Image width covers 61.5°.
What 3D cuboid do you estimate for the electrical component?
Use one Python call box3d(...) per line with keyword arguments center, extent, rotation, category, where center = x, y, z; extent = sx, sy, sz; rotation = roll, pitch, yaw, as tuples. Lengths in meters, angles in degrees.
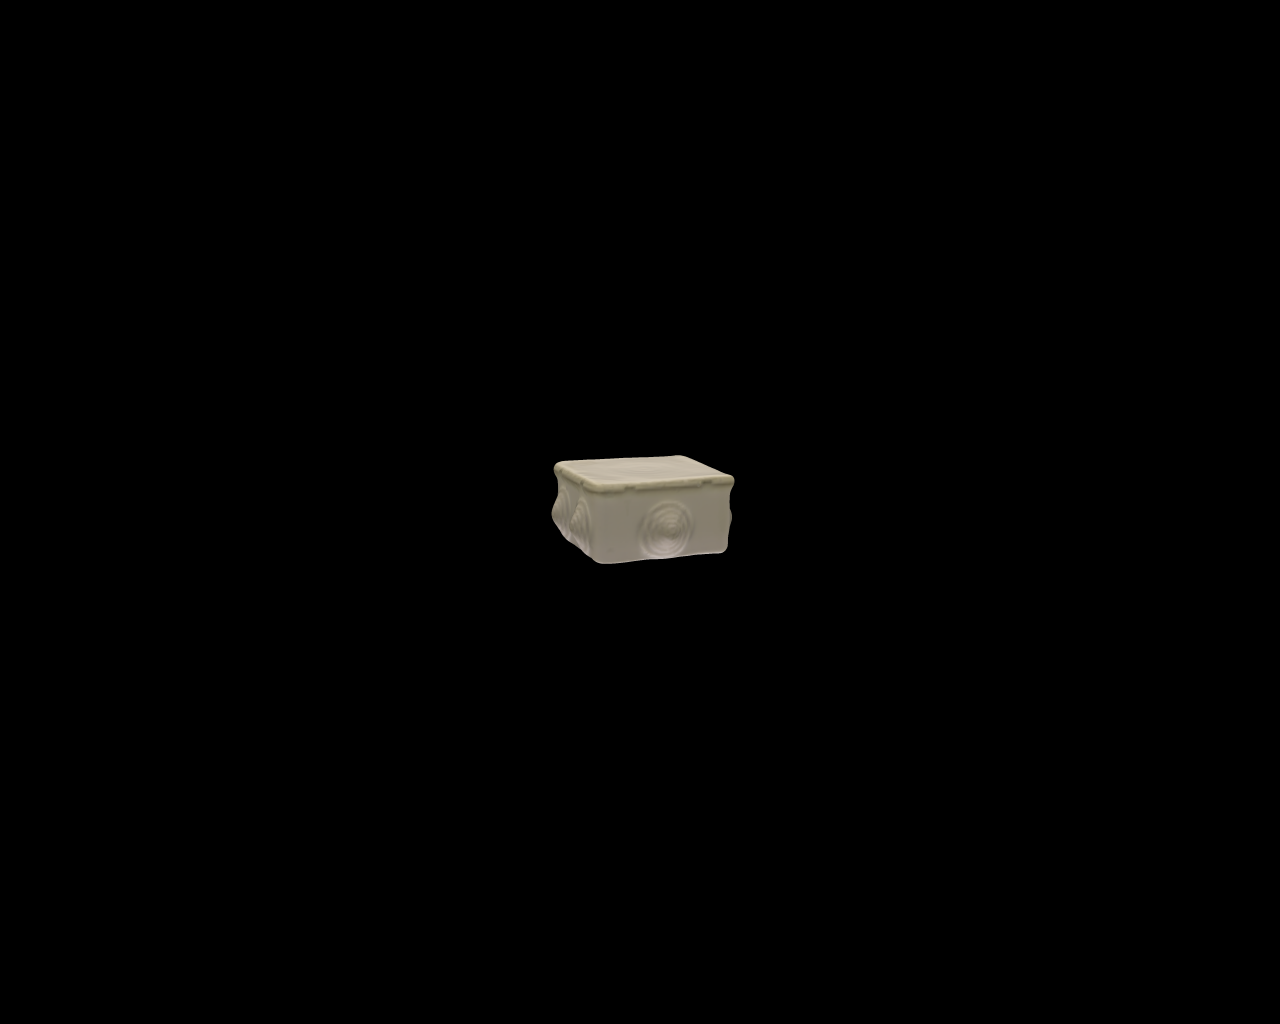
box3d(center=(0.001, -0.003, 0.650), extent=(0.100, 0.048, 0.100), rotation=(-4, 13, -19), category="electrical component")
